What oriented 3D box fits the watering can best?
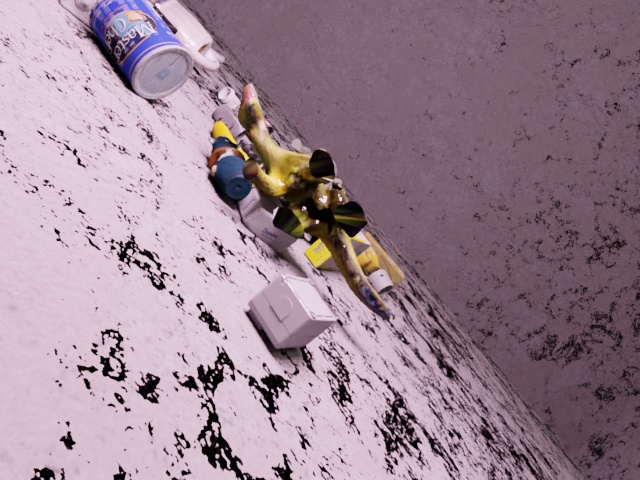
[{"bbox_3d":[-0.345,-0.527,1.338,0.222,0.103,0.353,46,12,-16],"label":"watering can"}]

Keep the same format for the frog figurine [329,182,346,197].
[{"bbox_3d":[0.004,-0.062,1.239,0.136,0.124,0.158,37,-23,-23],"label":"frog figurine"}]

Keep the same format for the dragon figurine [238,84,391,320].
[{"bbox_3d":[-0.021,-0.065,0.841,0.406,0.122,0.245,59,0,-15],"label":"dragon figurine"}]
